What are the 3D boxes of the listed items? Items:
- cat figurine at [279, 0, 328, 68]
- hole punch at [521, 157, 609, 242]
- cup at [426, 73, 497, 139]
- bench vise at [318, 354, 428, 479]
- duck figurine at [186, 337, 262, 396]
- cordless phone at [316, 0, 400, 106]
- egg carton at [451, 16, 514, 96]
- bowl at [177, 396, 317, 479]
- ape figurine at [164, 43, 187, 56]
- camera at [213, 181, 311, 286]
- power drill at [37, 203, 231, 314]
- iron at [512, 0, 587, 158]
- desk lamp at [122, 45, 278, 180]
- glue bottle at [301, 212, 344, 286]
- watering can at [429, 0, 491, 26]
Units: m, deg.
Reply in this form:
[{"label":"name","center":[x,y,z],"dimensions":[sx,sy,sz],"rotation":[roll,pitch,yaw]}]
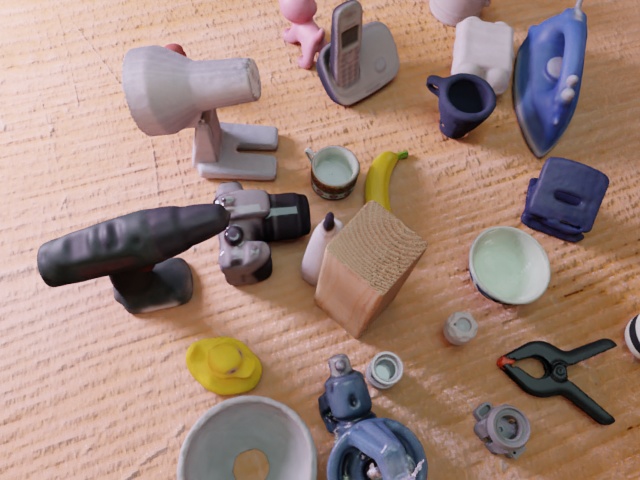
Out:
[{"label":"cat figurine","center":[-0.026,-0.379,0.977],"dimensions":[0.067,0.118,0.127],"rotation":[-26,72,-15]},{"label":"hole punch","center":[0.383,-0.062,0.896],"dimensions":[0.108,0.091,0.101],"rotation":[19,67,3]},{"label":"cup","center":[0.220,-0.217,0.944],"dimensions":[0.117,0.095,0.092],"rotation":[30,68,8]},{"label":"bench vise","center":[0.047,0.237,0.666],"dimensions":[0.122,0.220,0.207],"rotation":[-34,74,-17]},{"label":"duck figurine","center":[-0.128,0.160,0.755],"dimensions":[0.104,0.086,0.077],"rotation":[19,66,3]},{"label":"cordless phone","center":[0.068,-0.318,0.924],"dimensions":[0.148,0.185,0.094],"rotation":[-37,74,-18]},{"label":"egg carton","center":[0.285,-0.323,1.009],"dimensions":[0.107,0.069,0.150],"rotation":[10,66,-1]},{"label":"bowl","center":[-0.088,0.283,0.712],"dimensions":[0.167,0.075,0.167],"rotation":[2,67,-4]},{"label":"ape figurine","center":[-0.232,-0.281,0.930],"dimensions":[0.077,0.092,0.076],"rotation":[27,67,7]},{"label":"camera","center":[-0.081,-0.020,0.828],"dimensions":[0.137,0.101,0.143],"rotation":[-6,68,-8]},{"label":"power drill","center":[-0.223,0.025,0.737],"dimensions":[0.230,0.208,0.075],"rotation":[-12,68,-10]},{"label":"iron","center":[0.405,-0.280,0.963],"dimensions":[0.118,0.141,0.258],"rotation":[12,66,0]},{"label":"desk lamp","center":[-0.161,-0.186,0.830],"dimensions":[0.203,0.213,0.118],"rotation":[2,67,-4]},{"label":"glue bottle","center":[0.007,0.003,0.787],"dimensions":[0.037,0.173,0.078],"rotation":[28,67,7]},{"label":"watering can","center":[0.256,-0.482,1.007],"dimensions":[0.173,0.194,0.101],"rotation":[-5,67,-7]}]
